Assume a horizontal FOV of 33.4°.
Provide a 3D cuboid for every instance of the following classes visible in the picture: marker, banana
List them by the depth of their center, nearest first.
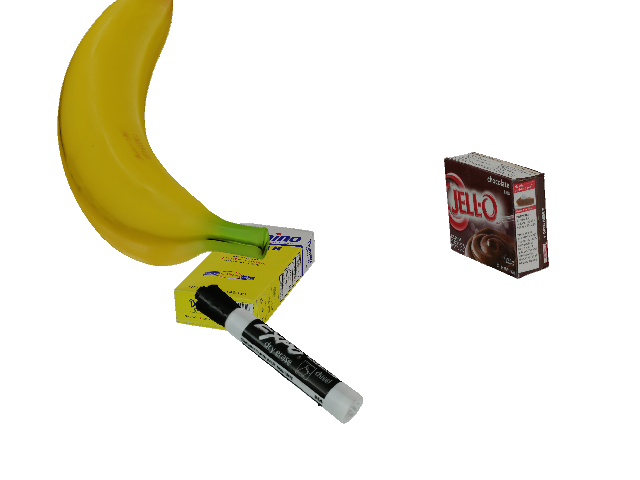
[{"bbox_3d":[-0.081,-0.051,0.466,0.069,0.037,0.198,-6,46,-18],"label":"banana"},{"bbox_3d":[-0.027,0.063,0.619,0.121,0.020,0.020,35,15,23],"label":"marker"}]

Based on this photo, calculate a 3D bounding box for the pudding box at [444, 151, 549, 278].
[{"bbox_3d":[0.155,-0.025,0.950,0.039,0.090,0.114,-16,19,-23],"label":"pudding box"}]

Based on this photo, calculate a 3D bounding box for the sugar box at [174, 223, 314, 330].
[{"bbox_3d":[-0.077,0.036,1.138,0.093,0.048,0.176,7,28,17],"label":"sugar box"}]
